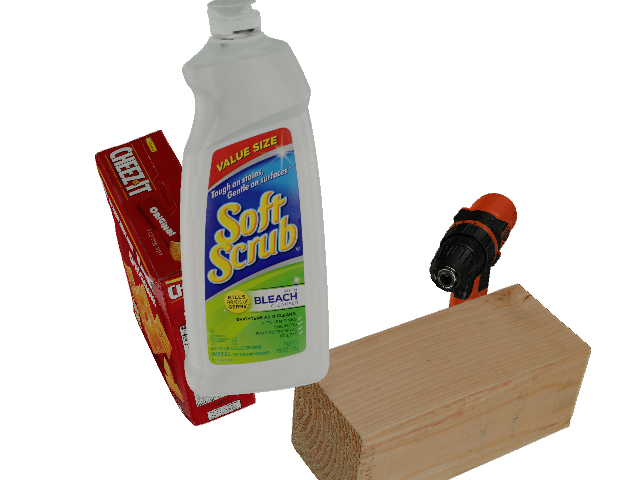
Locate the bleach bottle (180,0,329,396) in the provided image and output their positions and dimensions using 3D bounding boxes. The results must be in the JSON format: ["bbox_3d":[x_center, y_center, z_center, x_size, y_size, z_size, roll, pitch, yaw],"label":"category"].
[{"bbox_3d":[-0.051,-0.026,0.680,0.102,0.251,0.068,-6,23,-2],"label":"bleach bottle"}]

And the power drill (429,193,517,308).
[{"bbox_3d":[0.138,0.061,1.045,0.057,0.188,0.184,20,29,18],"label":"power drill"}]

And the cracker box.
[{"bbox_3d":[-0.128,0.038,0.942,0.072,0.214,0.164,-22,51,-15],"label":"cracker box"}]

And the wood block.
[{"bbox_3d":[0.090,0.118,0.810,0.205,0.090,0.091,-17,40,-27],"label":"wood block"}]
